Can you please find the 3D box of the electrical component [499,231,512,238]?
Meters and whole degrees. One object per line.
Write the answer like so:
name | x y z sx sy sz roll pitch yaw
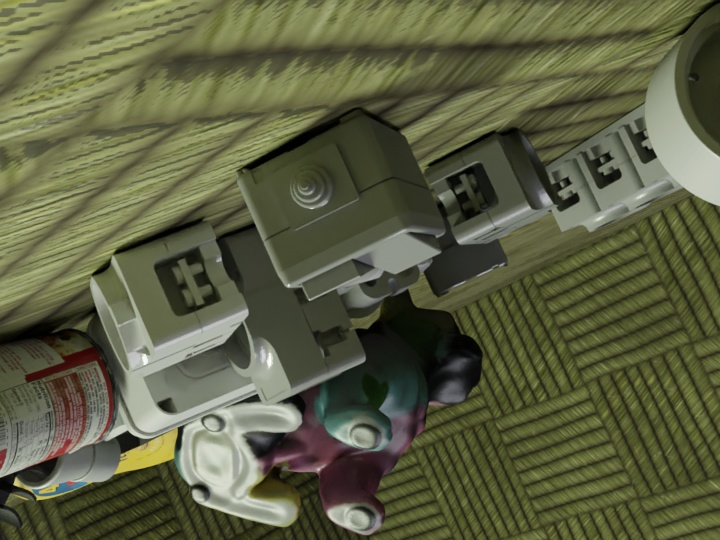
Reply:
electrical component | 0.107 -0.051 0.774 0.043 0.043 0.062 -20 171 -40

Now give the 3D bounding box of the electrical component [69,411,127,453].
electrical component | -0.169 0.075 0.679 0.042 0.063 0.081 -29 173 14

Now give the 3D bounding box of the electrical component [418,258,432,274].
electrical component | 0.018 -0.009 0.788 0.062 0.043 0.043 -24 174 12

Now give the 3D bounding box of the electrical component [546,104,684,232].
electrical component | 0.223 -0.086 0.841 0.089 0.061 0.150 -21 173 -33

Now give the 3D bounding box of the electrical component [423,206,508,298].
electrical component | 0.075 -0.022 0.852 0.062 0.061 0.096 -25 -178 5

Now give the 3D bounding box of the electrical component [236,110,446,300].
electrical component | -0.006 -0.025 0.467 0.062 0.061 0.096 -26 174 14

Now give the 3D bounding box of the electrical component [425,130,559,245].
electrical component | 0.084 -0.050 0.658 0.056 0.050 0.089 -26 174 17

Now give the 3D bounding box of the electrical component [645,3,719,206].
electrical component | 0.206 -0.090 0.549 0.108 0.108 0.060 -24 168 -2

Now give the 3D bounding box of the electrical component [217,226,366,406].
electrical component | -0.046 0.023 0.586 0.056 0.089 0.050 -21 173 -27

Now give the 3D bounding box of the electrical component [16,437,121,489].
electrical component | -0.188 0.120 0.700 0.044 0.044 0.065 -27 159 20

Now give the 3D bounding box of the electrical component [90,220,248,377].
electrical component | -0.097 0.018 0.531 0.056 0.050 0.089 -23 174 -20

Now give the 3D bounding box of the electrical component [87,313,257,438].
electrical component | -0.092 0.042 0.628 0.113 0.078 0.057 -20 170 -35

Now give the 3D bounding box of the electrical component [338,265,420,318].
electrical component | 0.000 0.000 0.731 0.078 0.058 0.057 -21 170 -32

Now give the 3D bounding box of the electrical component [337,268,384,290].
electrical component | -0.010 -0.012 0.651 0.043 0.043 0.081 -28 173 33
